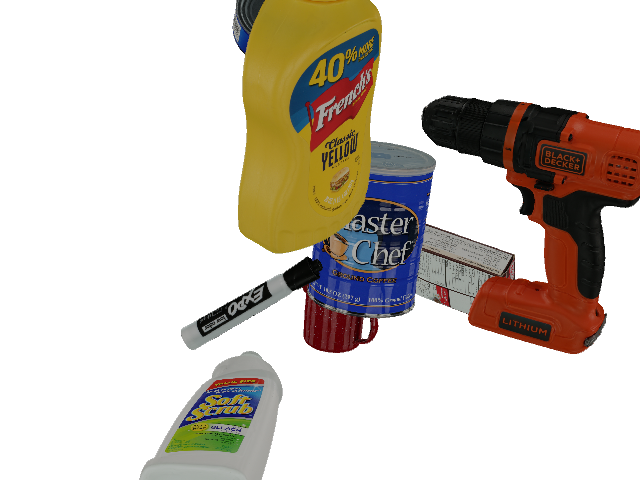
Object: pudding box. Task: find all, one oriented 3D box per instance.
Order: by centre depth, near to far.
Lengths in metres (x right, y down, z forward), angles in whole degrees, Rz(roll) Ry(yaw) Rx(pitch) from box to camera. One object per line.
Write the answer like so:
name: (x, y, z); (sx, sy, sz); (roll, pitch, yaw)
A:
pudding box: (0.154, 0.037, 1.157); (0.114, 0.039, 0.090); (19, -36, 25)

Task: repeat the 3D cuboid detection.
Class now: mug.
mug: (0.029, 0.106, 1.474); (0.117, 0.081, 0.093); (17, 24, 30)

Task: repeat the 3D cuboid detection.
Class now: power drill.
power drill: (0.159, -0.015, 0.822); (0.185, 0.188, 0.057); (16, 34, 26)

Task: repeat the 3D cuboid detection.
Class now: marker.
marker: (-0.051, 0.047, 0.802); (0.121, 0.020, 0.020); (-30, -8, 14)

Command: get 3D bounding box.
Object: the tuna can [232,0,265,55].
tuna can: (-0.038, -0.201, 0.992); (0.086, 0.086, 0.034); (0, -31, -13)

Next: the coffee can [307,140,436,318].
coffee can: (0.046, -0.012, 0.983); (0.103, 0.140, 0.103); (6, 18, -2)

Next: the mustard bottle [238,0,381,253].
mustard bottle: (-0.004, -0.090, 0.620); (0.058, 0.192, 0.096); (31, 46, 30)

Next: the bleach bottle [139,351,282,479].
bleach bottle: (-0.095, 0.176, 1.027); (0.102, 0.068, 0.250); (0, 21, 5)
